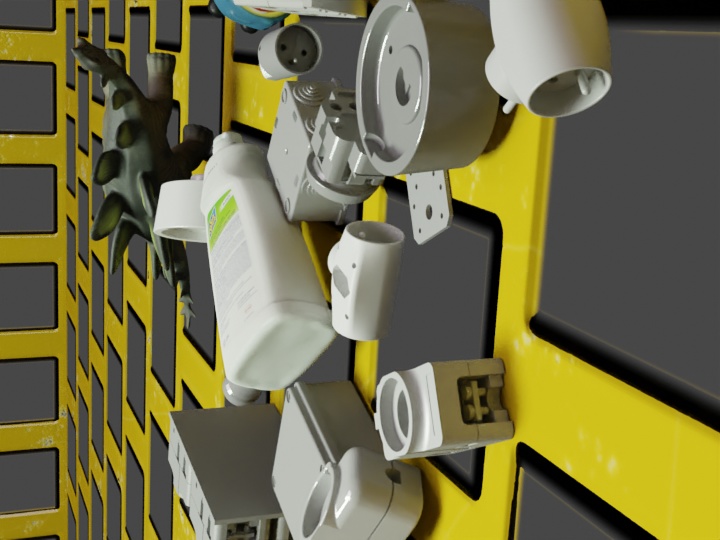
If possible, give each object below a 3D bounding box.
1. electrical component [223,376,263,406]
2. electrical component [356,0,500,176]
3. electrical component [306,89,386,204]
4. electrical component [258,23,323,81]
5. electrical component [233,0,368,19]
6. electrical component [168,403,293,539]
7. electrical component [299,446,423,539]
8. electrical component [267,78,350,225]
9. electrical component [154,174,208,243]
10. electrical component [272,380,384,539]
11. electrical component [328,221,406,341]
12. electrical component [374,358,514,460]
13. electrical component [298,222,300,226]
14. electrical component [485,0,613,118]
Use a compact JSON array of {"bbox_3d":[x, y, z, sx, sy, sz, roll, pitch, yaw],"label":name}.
[{"bbox_3d":[-0.114,0.113,1.097,0.046,0.040,0.040,-49,47,52],"label":"electrical component"},{"bbox_3d":[0.045,-0.110,0.647,0.108,0.060,0.108,178,90,-68],"label":"electrical component"},{"bbox_3d":[-0.007,-0.086,0.786,0.078,0.058,0.057,-112,33,-41],"label":"electrical component"},{"bbox_3d":[-0.066,-0.190,0.944,0.081,0.043,0.043,-167,76,-68],"label":"electrical component"},{"bbox_3d":[-0.040,-0.225,0.747,0.150,0.062,0.089,-37,-48,-73],"label":"electrical component"},{"bbox_3d":[-0.107,0.198,0.992,0.186,0.105,0.060,-133,46,-59],"label":"electrical component"},{"bbox_3d":[-0.004,0.173,0.754,0.095,0.059,0.053,-60,16,28],"label":"electrical component"},{"bbox_3d":[-0.038,-0.096,0.875,0.099,0.048,0.099,109,151,-43],"label":"electrical component"},{"bbox_3d":[-0.154,-0.065,1.095,0.108,0.108,0.060,166,108,-68],"label":"electrical component"},{"bbox_3d":[-0.024,0.160,0.847,0.108,0.056,0.108,-122,37,-52],"label":"electrical component"},{"bbox_3d":[0.000,0.000,0.793,0.079,0.043,0.077,-128,42,-57],"label":"electrical component"},{"bbox_3d":[0.046,0.087,0.666,0.089,0.056,0.050,143,122,-64],"label":"electrical component"},{"bbox_3d":[-0.089,-0.020,1.020,0.099,0.064,0.099,39,137,49],"label":"electrical component"},{"bbox_3d":[0.090,-0.113,0.558,0.079,0.043,0.077,125,138,-57],"label":"electrical component"}]
